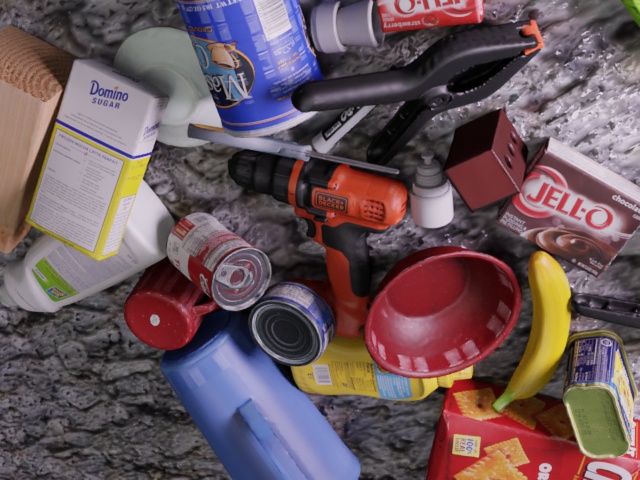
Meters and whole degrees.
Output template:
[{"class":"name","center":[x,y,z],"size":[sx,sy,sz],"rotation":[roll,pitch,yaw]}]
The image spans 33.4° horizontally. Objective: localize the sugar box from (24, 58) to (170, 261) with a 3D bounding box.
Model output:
[{"class":"sugar box","center":[-0.218,-0.079,1.043],"size":[0.093,0.048,0.176],"rotation":[27,106,12]}]

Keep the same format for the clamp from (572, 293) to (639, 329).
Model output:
[{"class":"clamp","center":[0.330,0.075,1.023],"size":[0.120,0.039,0.171],"rotation":[-33,108,36]}]

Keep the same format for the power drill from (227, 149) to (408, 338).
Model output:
[{"class":"power drill","center":[-0.007,0.001,1.075],"size":[0.185,0.057,0.188],"rotation":[15,128,18]}]

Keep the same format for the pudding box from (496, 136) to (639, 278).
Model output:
[{"class":"pudding box","center":[0.233,-0.030,0.983],"size":[0.113,0.039,0.090],"rotation":[28,127,-1]}]

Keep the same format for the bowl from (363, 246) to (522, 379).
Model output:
[{"class":"bowl","center":[0.114,0.061,1.054],"size":[0.162,0.055,0.162],"rotation":[-8,128,-11]}]

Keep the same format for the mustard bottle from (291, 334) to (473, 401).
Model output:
[{"class":"mustard bottle","center":[0.067,0.131,1.139],"size":[0.192,0.058,0.096],"rotation":[3,132,17]}]

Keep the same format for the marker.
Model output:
[{"class":"marker","center":[0.037,-0.122,0.998],"size":[0.020,0.020,0.121],"rotation":[42,126,-12]}]

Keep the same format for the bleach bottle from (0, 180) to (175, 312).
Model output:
[{"class":"bleach bottle","center":[-0.275,0.016,1.177],"size":[0.251,0.068,0.102],"rotation":[-24,113,33]}]

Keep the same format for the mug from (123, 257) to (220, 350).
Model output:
[{"class":"mug","center":[-0.150,0.064,1.154],"size":[0.117,0.081,0.093],"rotation":[-4,122,21]}]

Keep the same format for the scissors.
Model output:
[{"class":"scissors","center":[-0.025,-0.086,1.011],"size":[0.202,0.096,0.016],"rotation":[11,99,2]}]

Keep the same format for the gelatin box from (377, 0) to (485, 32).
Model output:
[{"class":"gelatin box","center":[0.091,-0.218,0.906],"size":[0.089,0.030,0.073],"rotation":[-1,123,20]}]

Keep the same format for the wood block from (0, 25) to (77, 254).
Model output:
[{"class":"wood block","center":[-0.319,-0.100,1.093],"size":[0.091,0.090,0.206],"rotation":[26,128,0]}]

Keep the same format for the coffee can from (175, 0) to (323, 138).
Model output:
[{"class":"coffee can","center":[-0.060,-0.176,0.943],"size":[0.103,0.102,0.140],"rotation":[-6,121,23]}]

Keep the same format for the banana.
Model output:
[{"class":"banana","center":[0.219,0.090,1.057],"size":[0.037,0.069,0.198],"rotation":[33,131,37]}]

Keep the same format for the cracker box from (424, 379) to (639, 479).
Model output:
[{"class":"cracker box","center":[0.226,0.249,1.159],"size":[0.214,0.072,0.164],"rotation":[14,127,9]}]

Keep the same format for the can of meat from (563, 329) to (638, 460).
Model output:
[{"class":"can of meat","center":[0.280,0.155,1.067],"size":[0.058,0.083,0.102],"rotation":[-10,120,25]}]

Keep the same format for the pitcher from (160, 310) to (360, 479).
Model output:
[{"class":"pitcher","center":[-0.067,0.202,1.184],"size":[0.149,0.144,0.242],"rotation":[-20,111,38]}]

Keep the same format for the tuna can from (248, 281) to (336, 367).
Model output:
[{"class":"tuna can","center":[-0.029,0.087,1.085],"size":[0.086,0.033,0.086],"rotation":[14,127,20]}]

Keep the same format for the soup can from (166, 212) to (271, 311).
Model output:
[{"class":"soup can","center":[-0.105,0.020,1.084],"size":[0.102,0.068,0.068],"rotation":[35,142,47]}]

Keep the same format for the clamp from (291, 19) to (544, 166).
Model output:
[{"class":"clamp","center":[0.088,-0.135,0.920],"size":[0.210,0.036,0.164],"rotation":[-28,154,26]}]

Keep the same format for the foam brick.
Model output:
[{"class":"foam brick","center":[0.150,-0.072,0.959],"size":[0.051,0.078,0.053],"rotation":[-25,115,31]}]
